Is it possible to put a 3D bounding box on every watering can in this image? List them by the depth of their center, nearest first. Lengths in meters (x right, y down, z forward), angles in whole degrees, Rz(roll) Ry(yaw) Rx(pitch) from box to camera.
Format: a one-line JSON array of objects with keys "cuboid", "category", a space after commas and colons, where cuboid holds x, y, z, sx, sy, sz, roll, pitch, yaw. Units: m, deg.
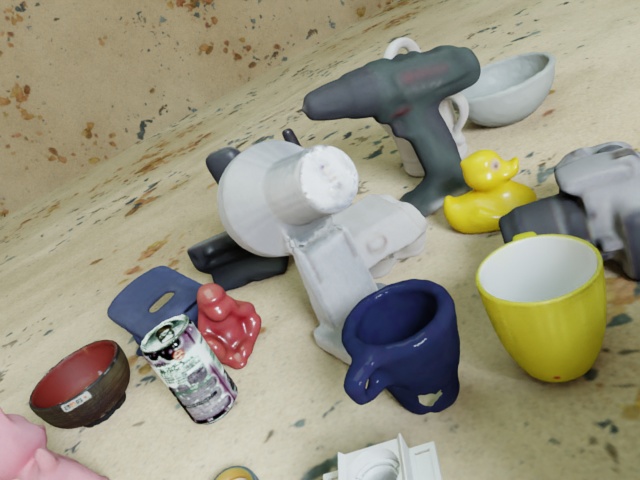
[{"cuboid": [0.135, -0.200, 0.851, 0.172, 0.194, 0.101, -11, 29, 29], "category": "watering can"}]

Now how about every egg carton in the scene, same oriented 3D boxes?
[{"cuboid": [0.051, 0.004, 0.685, 0.150, 0.069, 0.107, -31, 25, -11], "category": "egg carton"}]

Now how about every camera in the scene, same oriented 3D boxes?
[{"cuboid": [0.237, -0.029, 0.533, 0.136, 0.101, 0.143, -17, 26, 19], "category": "camera"}]

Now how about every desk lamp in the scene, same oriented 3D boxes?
[{"cuboid": [0.005, 0.002, 0.562, 0.118, 0.214, 0.202, -37, 27, -21], "category": "desk lamp"}]

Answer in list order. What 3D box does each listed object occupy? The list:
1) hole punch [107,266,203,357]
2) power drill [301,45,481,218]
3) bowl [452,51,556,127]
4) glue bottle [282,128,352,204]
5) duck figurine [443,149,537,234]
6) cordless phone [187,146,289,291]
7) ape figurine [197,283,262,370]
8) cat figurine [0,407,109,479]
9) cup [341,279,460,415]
[{"cuboid": [-0.195, 0.090, 0.731, 0.100, 0.091, 0.109, -2, 34, 42], "category": "hole punch"}, {"cuboid": [0.114, -0.139, 0.737, 0.230, 0.209, 0.075, -30, 25, -8], "category": "power drill"}, {"cuboid": [0.288, -0.224, 0.894, 0.167, 0.075, 0.167, -21, 25, 11], "category": "bowl"}, {"cuboid": [-0.010, -0.071, 0.766, 0.078, 0.173, 0.037, -18, 26, 18], "category": "glue bottle"}, {"cuboid": [0.188, -0.061, 0.660, 0.104, 0.086, 0.077, -16, 27, 22], "category": "duck figurine"}, {"cuboid": [-0.127, -0.032, 0.789, 0.147, 0.185, 0.094, -22, 25, 9], "category": "cordless phone"}, {"cuboid": [-0.110, 0.090, 0.647, 0.078, 0.092, 0.076, -35, 26, -18], "category": "ape figurine"}, {"cuboid": [-0.281, 0.210, 0.549, 0.127, 0.118, 0.067, -3, 34, 40], "category": "cat figurine"}, {"cuboid": [0.068, 0.101, 0.451, 0.091, 0.095, 0.118, -1, 35, 43], "category": "cup"}]
